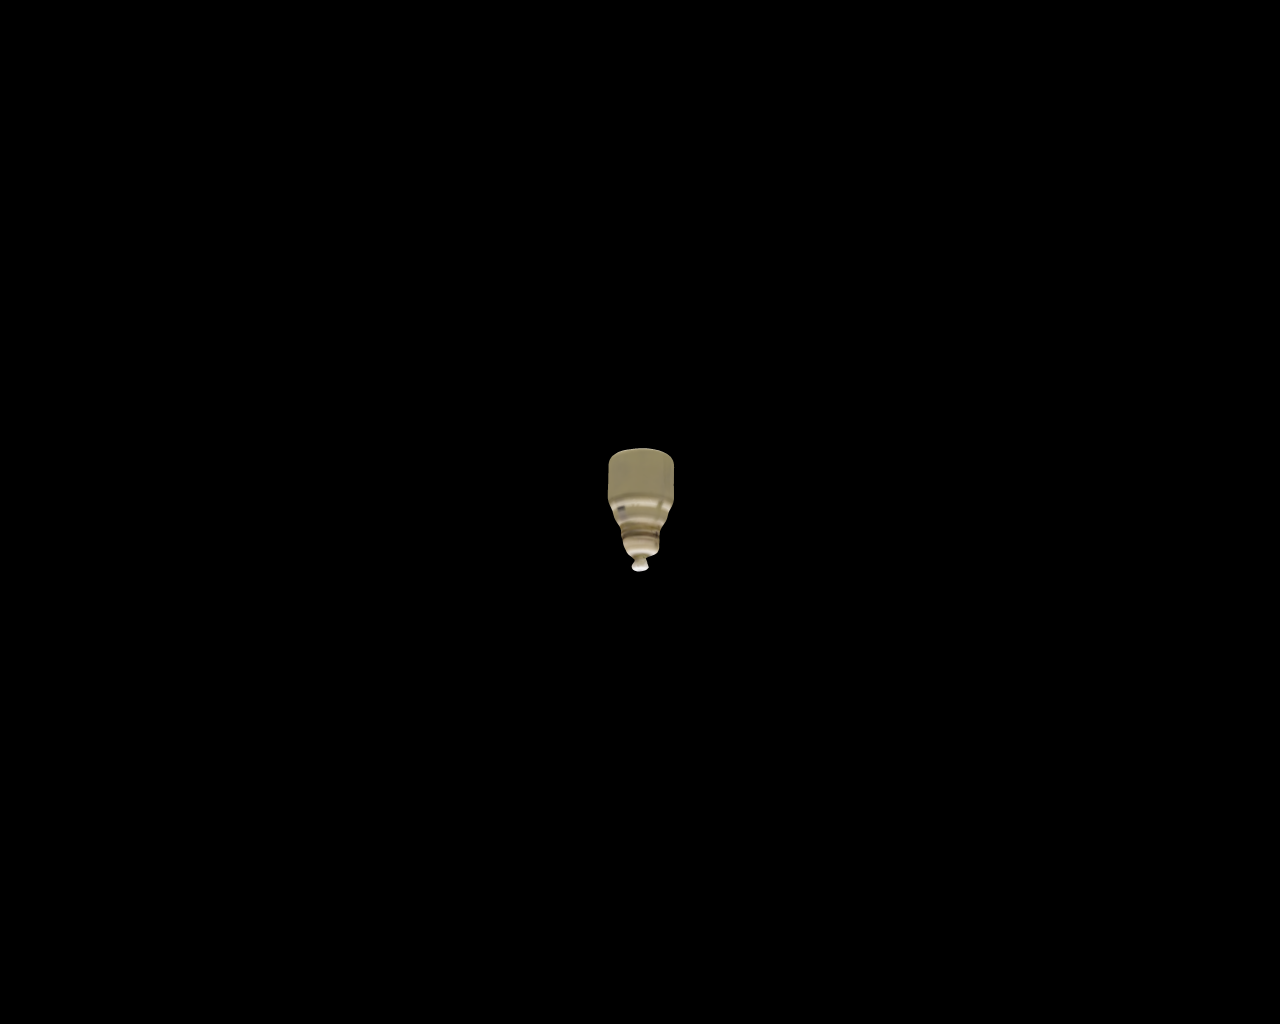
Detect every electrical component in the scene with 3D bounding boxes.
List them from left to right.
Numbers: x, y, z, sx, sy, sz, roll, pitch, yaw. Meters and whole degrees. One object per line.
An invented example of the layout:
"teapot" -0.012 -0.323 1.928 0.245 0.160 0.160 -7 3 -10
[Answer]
"electrical component" 0.001 -0.003 0.650 0.040 0.078 0.040 0 -15 0
